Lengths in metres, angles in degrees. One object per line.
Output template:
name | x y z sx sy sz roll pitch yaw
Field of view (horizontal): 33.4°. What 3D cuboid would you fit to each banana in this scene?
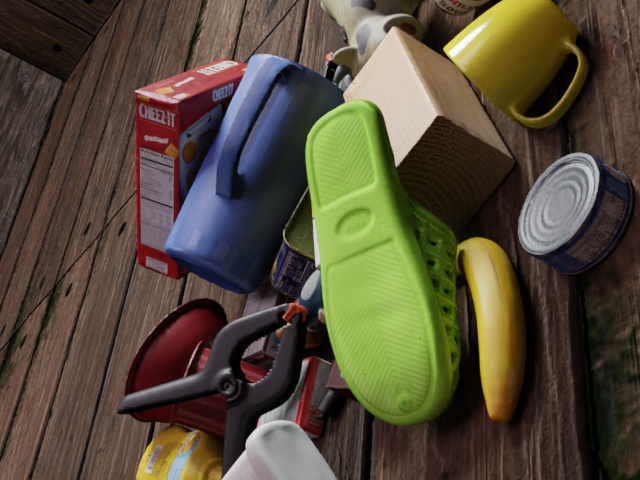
banana | 0.130 0.052 0.818 0.198 0.037 0.070 -98 15 -57

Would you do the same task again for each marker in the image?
marker | 0.031 0.112 0.984 0.121 0.020 0.020 -62 22 1

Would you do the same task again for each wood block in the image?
wood block | 0.095 -0.105 0.990 0.091 0.090 0.206 -53 24 22

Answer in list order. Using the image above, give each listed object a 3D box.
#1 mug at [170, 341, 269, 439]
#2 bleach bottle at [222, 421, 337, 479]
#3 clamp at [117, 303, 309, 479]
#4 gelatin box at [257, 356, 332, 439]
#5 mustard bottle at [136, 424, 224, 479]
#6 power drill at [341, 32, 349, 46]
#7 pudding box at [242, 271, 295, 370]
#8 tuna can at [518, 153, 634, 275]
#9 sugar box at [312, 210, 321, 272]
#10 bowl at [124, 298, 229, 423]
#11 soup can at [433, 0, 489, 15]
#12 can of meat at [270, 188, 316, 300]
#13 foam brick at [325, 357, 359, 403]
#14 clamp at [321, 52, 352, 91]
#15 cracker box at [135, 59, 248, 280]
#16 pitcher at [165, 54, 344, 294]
mug | -0.102 0.166 1.110 0.117 0.081 0.093 107 -178 -64
bleach bottle | -0.082 0.276 0.955 0.103 0.067 0.251 53 122 22
clamp | -0.092 0.139 1.021 0.210 0.165 0.036 -57 -20 3
gelatin box | -0.024 0.159 1.035 0.089 0.030 0.073 -29 41 53
mustard bottle | -0.136 0.249 1.139 0.192 0.058 0.096 -14 46 61
power drill | 0.095 -0.286 1.229 0.188 0.057 0.184 -50 32 26
pudding box | -0.054 0.088 1.166 0.090 0.039 0.113 -30 38 56
tuna can | 0.184 -0.020 0.776 0.086 0.033 0.086 -47 27 33
sugar box | 0.038 -0.032 1.007 0.048 0.093 0.176 -43 35 39
bowl | -0.142 0.148 1.199 0.055 0.162 0.162 29 93 28
soup can | 0.160 -0.272 1.061 0.102 0.068 0.068 -19 48 60
can of meat | -0.007 0.001 1.096 0.102 0.057 0.084 -63 -2 -38
foam brick | 0.049 0.100 0.912 0.053 0.051 0.078 -12 54 61
clamp | 0.031 -0.176 1.274 0.120 0.039 0.171 -33 39 34
cracker box | -0.139 -0.085 1.227 0.163 0.072 0.214 -34 -45 -51
pitcher | -0.070 -0.072 1.145 0.145 0.149 0.243 8 68 60
